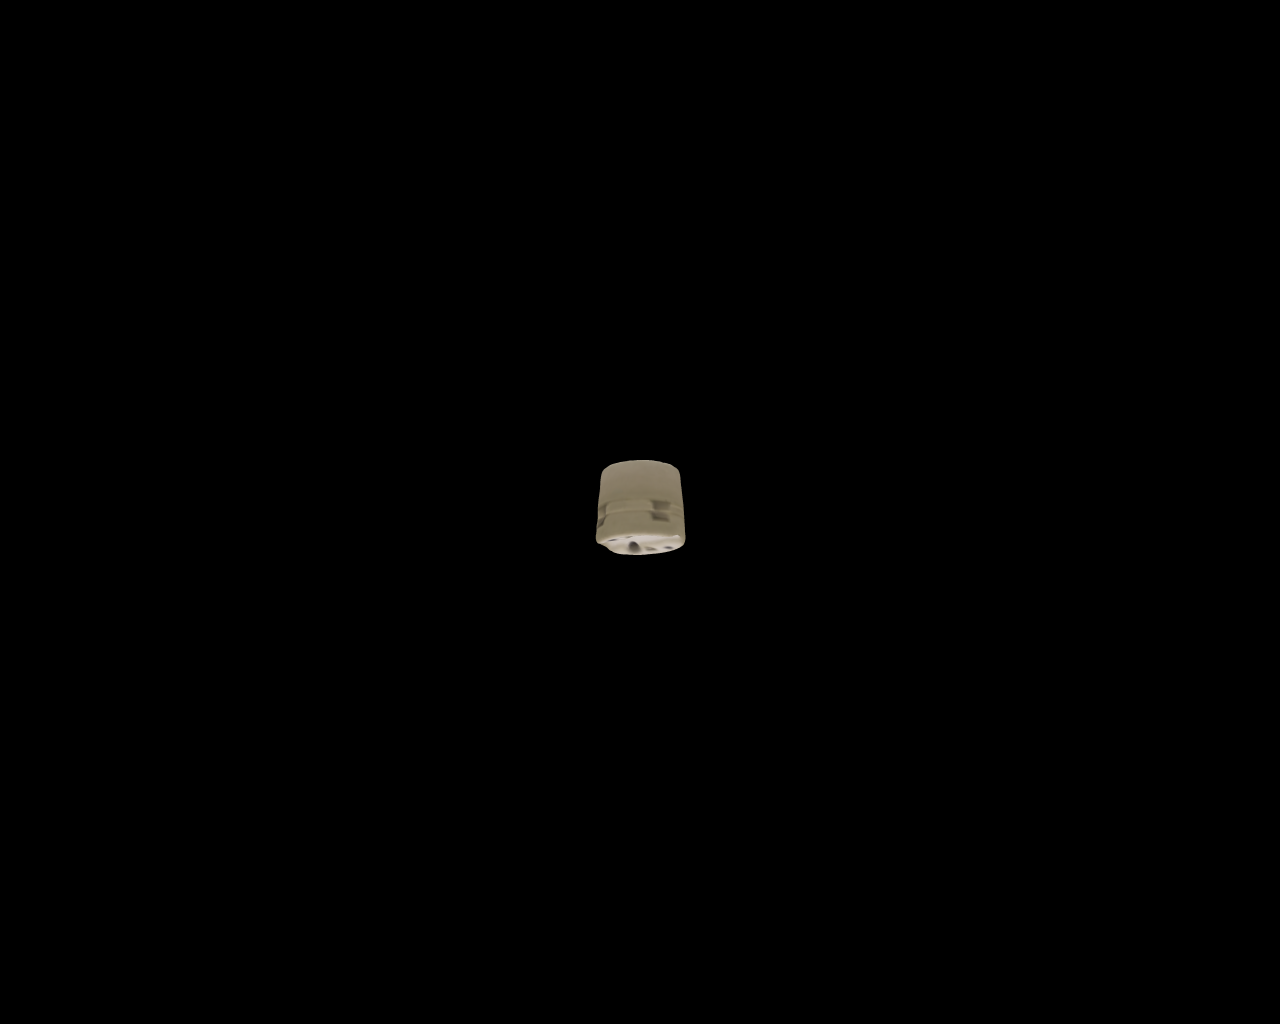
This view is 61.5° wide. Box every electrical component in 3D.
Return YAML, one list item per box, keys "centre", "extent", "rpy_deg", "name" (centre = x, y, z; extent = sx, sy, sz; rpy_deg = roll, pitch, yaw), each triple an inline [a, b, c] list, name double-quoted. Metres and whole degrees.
- centre: [0.001, -0.003, 0.650]
  extent: [0.055, 0.047, 0.055]
  rpy_deg: [0, -15, 0]
  name: "electrical component"
